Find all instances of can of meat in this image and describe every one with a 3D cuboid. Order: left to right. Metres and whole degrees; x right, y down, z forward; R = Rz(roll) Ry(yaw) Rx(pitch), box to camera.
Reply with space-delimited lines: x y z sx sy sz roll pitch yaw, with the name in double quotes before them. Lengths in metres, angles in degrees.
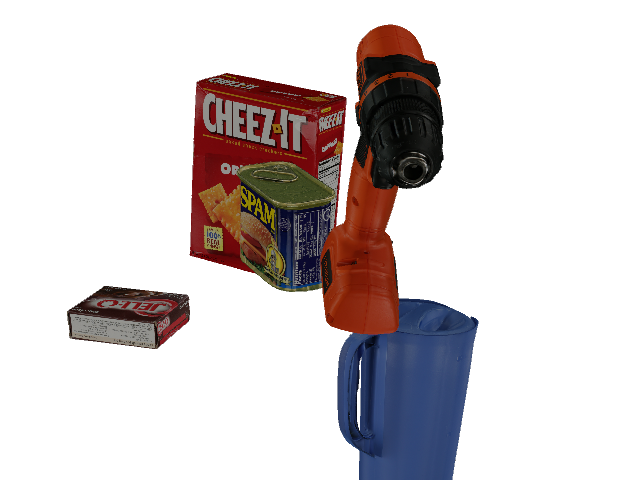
"can of meat" -0.031 -0.012 0.918 0.057 0.084 0.102 -11 26 -27

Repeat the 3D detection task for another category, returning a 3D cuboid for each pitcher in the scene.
"pitcher" 0.097 0.197 1.239 0.149 0.243 0.145 6 14 7

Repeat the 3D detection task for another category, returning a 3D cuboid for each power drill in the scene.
"power drill" 0.042 -0.031 0.718 0.057 0.188 0.184 8 32 -5

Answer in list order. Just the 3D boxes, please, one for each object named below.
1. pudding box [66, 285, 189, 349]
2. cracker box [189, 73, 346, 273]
"pudding box" -0.218 0.087 1.220 0.114 0.039 0.090 3 16 17
"cracker box" -0.064 -0.069 1.218 0.164 0.214 0.072 15 24 25
